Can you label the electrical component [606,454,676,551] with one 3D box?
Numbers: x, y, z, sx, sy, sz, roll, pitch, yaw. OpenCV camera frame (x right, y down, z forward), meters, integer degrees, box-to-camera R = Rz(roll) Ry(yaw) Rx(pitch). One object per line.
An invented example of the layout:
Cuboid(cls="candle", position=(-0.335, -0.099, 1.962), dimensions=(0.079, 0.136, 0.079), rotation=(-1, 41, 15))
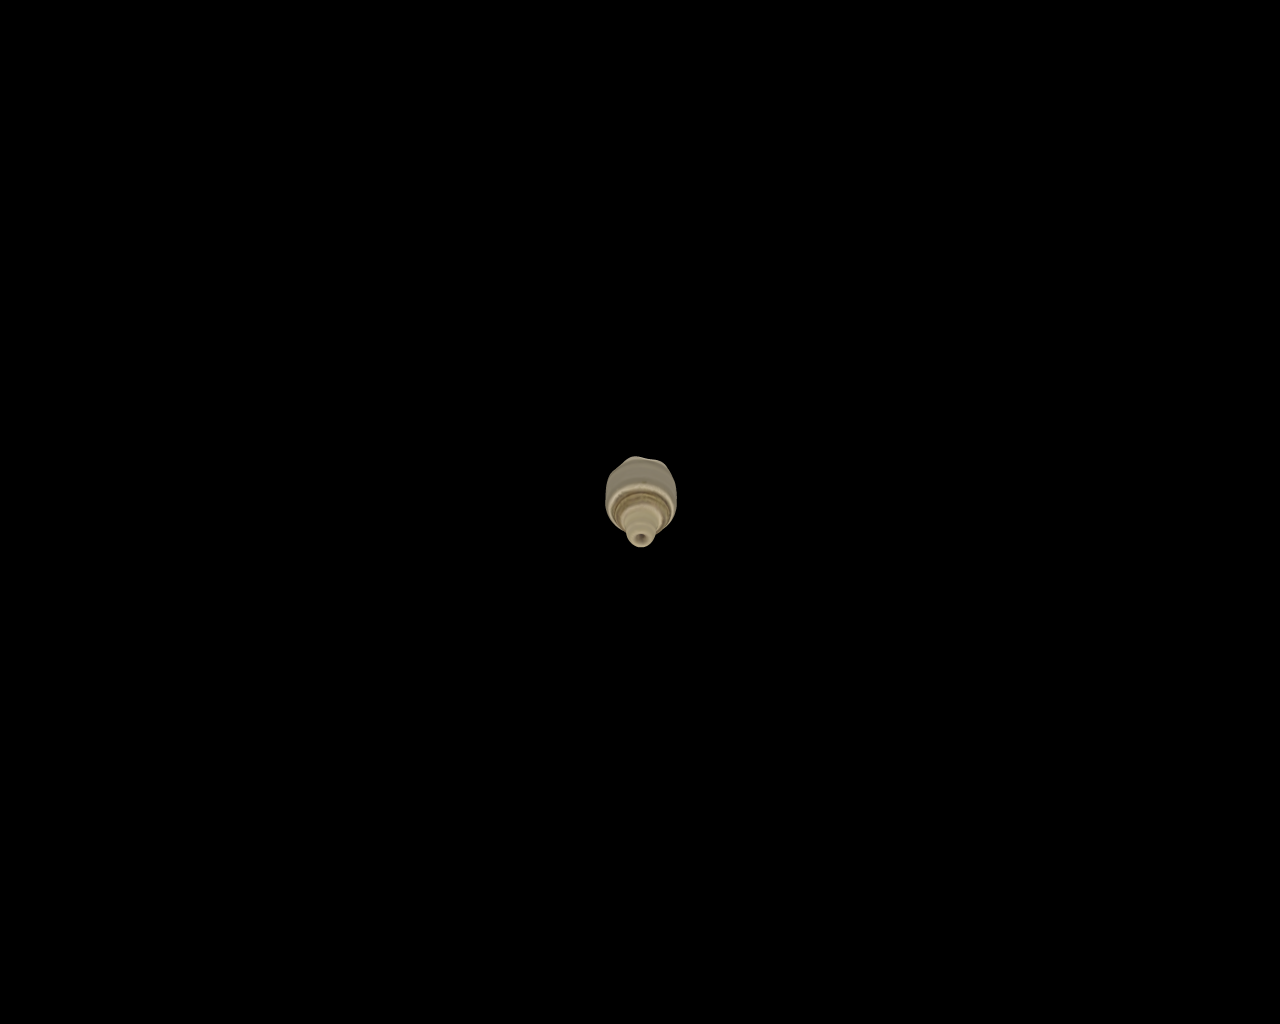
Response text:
Cuboid(cls="electrical component", position=(0.001, -0.003, 0.650), dimensions=(0.043, 0.043, 0.062), rotation=(0, 38, 0))
